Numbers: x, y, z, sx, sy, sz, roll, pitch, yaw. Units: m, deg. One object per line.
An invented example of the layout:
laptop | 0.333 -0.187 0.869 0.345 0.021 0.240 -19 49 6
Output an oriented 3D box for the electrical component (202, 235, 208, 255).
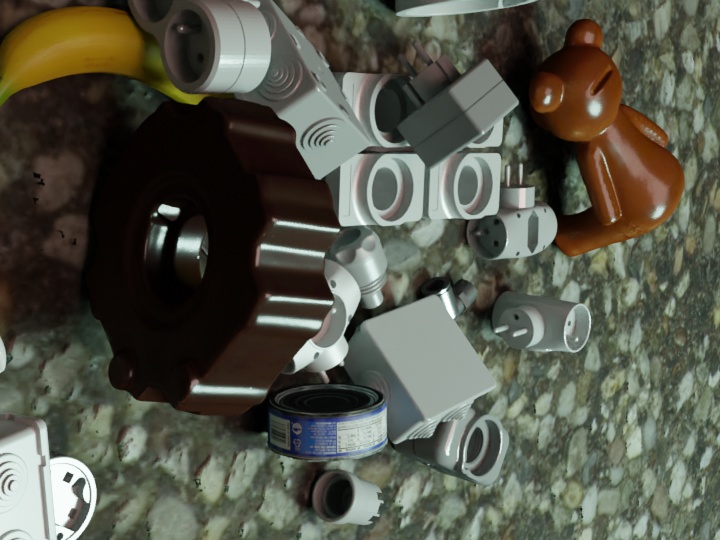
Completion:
electrical component | -0.068 -0.032 0.703 0.061 0.062 0.096 -54 132 -26

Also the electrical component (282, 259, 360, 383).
electrical component | -0.032 0.046 0.770 0.077 0.044 0.079 -47 128 -31

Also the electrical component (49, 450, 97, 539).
electrical component | -0.187 0.128 0.613 0.055 0.047 0.055 -11 105 -46

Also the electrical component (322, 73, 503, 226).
electrical component | 0.035 -0.091 0.807 0.186 0.060 0.105 -7 102 -47

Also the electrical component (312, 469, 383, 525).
electrical component | -0.008 0.176 0.825 0.046 0.040 0.040 29 75 -53

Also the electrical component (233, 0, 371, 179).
electrical component | -0.043 -0.113 0.677 0.048 0.099 0.100 -33 152 11

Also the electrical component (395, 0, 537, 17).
electrical component | 0.077 -0.225 0.797 0.108 0.108 0.060 -14 101 -46

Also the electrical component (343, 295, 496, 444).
electrical component | 0.042 0.076 0.825 0.100 0.048 0.099 -18 69 -45

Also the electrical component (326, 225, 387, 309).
electrical component | 0.000 0.000 0.798 0.043 0.043 0.062 -45 129 -33

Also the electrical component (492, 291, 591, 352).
electrical component | 0.149 0.048 0.945 0.079 0.077 0.044 -12 106 -46

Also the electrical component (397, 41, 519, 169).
electrical component | 0.055 -0.121 0.733 0.076 0.066 0.047 52 55 -6

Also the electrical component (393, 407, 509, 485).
electrical component | 0.080 0.142 0.901 0.095 0.059 0.053 34 72 -45

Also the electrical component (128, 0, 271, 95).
electrical component | -0.090 -0.162 0.621 0.074 0.052 0.138 -12 65 -46

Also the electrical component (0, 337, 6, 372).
electrical component | -0.222 0.046 0.563 0.062 0.048 0.048 -36 122 -31

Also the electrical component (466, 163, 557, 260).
electrical component | 0.133 -0.053 0.934 0.077 0.043 0.079 -13 107 -46

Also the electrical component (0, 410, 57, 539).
electrical component | -0.207 0.119 0.553 0.048 0.100 0.099 -21 113 -58
